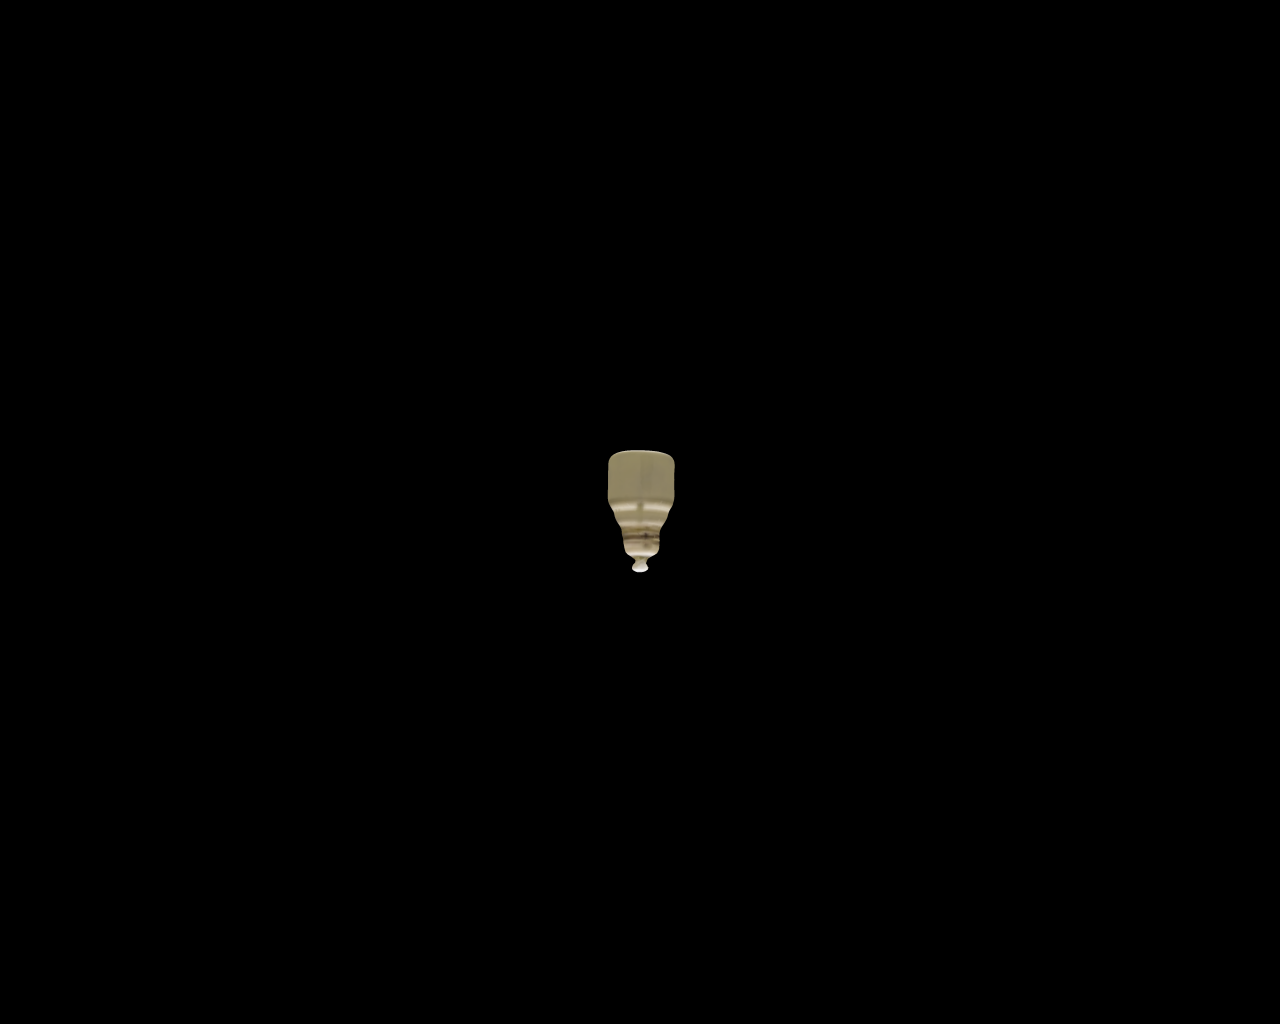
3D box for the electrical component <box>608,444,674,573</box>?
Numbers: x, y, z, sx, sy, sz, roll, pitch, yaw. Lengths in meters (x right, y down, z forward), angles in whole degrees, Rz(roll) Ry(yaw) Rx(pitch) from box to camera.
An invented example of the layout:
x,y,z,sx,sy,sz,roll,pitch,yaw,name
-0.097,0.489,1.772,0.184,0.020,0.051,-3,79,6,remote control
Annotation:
x,y,z,sx,sy,sz,roll,pitch,yaw,name
0.001,-0.003,0.650,0.040,0.078,0.040,0,-7,0,electrical component
